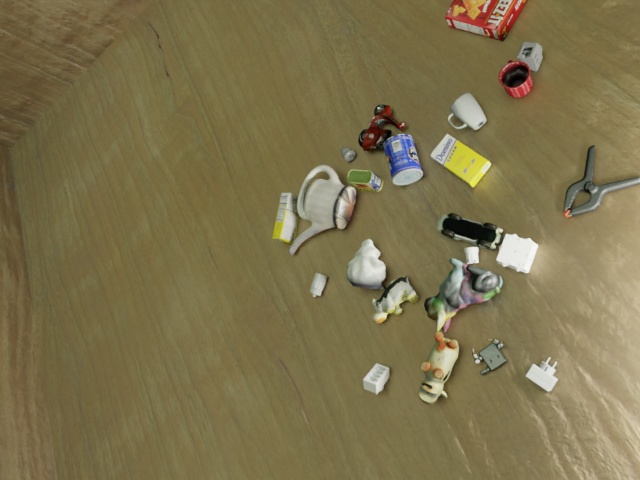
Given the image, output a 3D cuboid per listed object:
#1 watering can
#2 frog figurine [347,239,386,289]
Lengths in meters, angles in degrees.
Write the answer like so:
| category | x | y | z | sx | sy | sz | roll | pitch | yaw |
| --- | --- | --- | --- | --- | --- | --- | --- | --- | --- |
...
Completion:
| category | x | y | z | sx | sy | sz | roll | pitch | yaw |
| --- | --- | --- | --- | --- | --- | --- | --- | --- | --- |
| watering can | 0.006 | -0.092 | 1.833 | 0.225 | 0.104 | 0.347 | 16 | 94 | 34 |
| frog figurine | 0.152 | 0.077 | 1.679 | 0.137 | 0.122 | 0.160 | 1 | 88 | 51 |
